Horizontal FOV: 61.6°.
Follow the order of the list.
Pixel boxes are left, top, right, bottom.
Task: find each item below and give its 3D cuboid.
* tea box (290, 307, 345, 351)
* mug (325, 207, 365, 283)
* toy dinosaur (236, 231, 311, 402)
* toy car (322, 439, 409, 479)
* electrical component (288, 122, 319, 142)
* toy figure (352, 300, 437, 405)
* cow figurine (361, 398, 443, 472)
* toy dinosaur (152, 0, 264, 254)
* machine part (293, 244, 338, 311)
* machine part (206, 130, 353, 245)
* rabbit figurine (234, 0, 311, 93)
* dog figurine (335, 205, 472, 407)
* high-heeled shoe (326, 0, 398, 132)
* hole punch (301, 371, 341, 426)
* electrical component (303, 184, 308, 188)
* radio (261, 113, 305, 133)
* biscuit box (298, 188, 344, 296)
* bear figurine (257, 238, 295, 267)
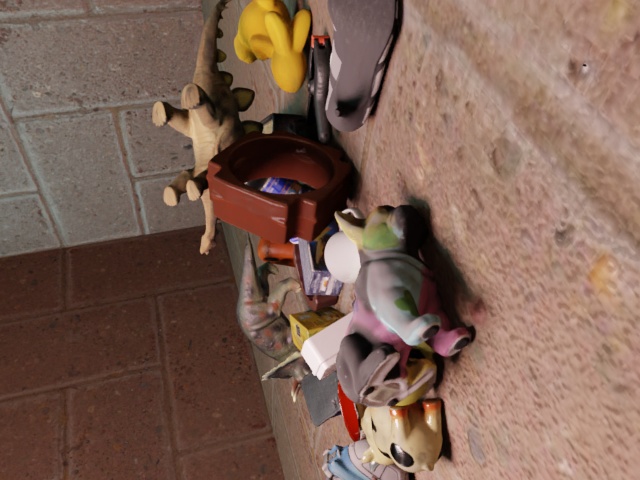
[{"bbox_3d":[0.004,0.186,1.079,0.170,0.098,0.068,-165,66,-76],"label":"tea box"},{"bbox_3d":[0.062,0.005,0.783,0.107,0.081,0.109,159,103,-64],"label":"mug"},{"bbox_3d":[-0.113,0.185,1.226,0.404,0.192,0.131,52,155,-8],"label":"toy dinosaur"},{"bbox_3d":[0.087,0.375,0.862,0.162,0.103,0.109,37,-173,1],"label":"toy car"},{"bbox_3d":[-0.025,-0.187,1.030,0.119,0.048,0.074,-123,28,-58],"label":"electrical component"},{"bbox_3d":[0.090,0.142,0.731,0.180,0.089,0.082,-118,15,-45],"label":"toy figure"},{"bbox_3d":[0.111,0.277,0.766,0.195,0.085,0.127,152,113,-74],"label":"cow figurine"},{"bbox_3d":[-0.191,-0.209,0.951,0.198,0.105,0.470,-8,-79,-61],"label":"toy dinosaur"},{"bbox_3d":[-0.010,0.057,1.128,0.179,0.056,0.179,169,90,-76],"label":"machine part"},{"bbox_3d":[-0.064,-0.090,0.872,0.201,0.202,0.087,-49,-23,-46],"label":"machine part"},{"bbox_3d":[-0.068,-0.363,0.999,0.173,0.122,0.162,68,152,13],"label":"rabbit figurine"},{"bbox_3d":[0.070,0.062,0.643,0.191,0.108,0.219,-48,44,22],"label":"dog figurine"},{"bbox_3d":[0.056,-0.258,0.692,0.145,0.086,0.248,-55,-18,-67],"label":"high-heeled shoe"},{"bbox_3d":[0.037,0.307,1.095,0.115,0.092,0.142,-48,44,34],"label":"hole punch"},{"bbox_3d":[-0.079,-0.072,1.182,0.134,0.115,0.058,104,150,-46],"label":"electrical component"},{"bbox_3d":[-0.093,-0.203,1.196,0.230,0.073,0.131,-158,69,-75],"label":"radio"},{"bbox_3d":[-0.002,-0.003,0.908,0.062,0.059,0.203,105,162,-44],"label":"biscuit box"},{"bbox_3d":[-0.093,-0.040,1.322,0.120,0.132,0.196,120,156,-67],"label":"bear figurine"}]
